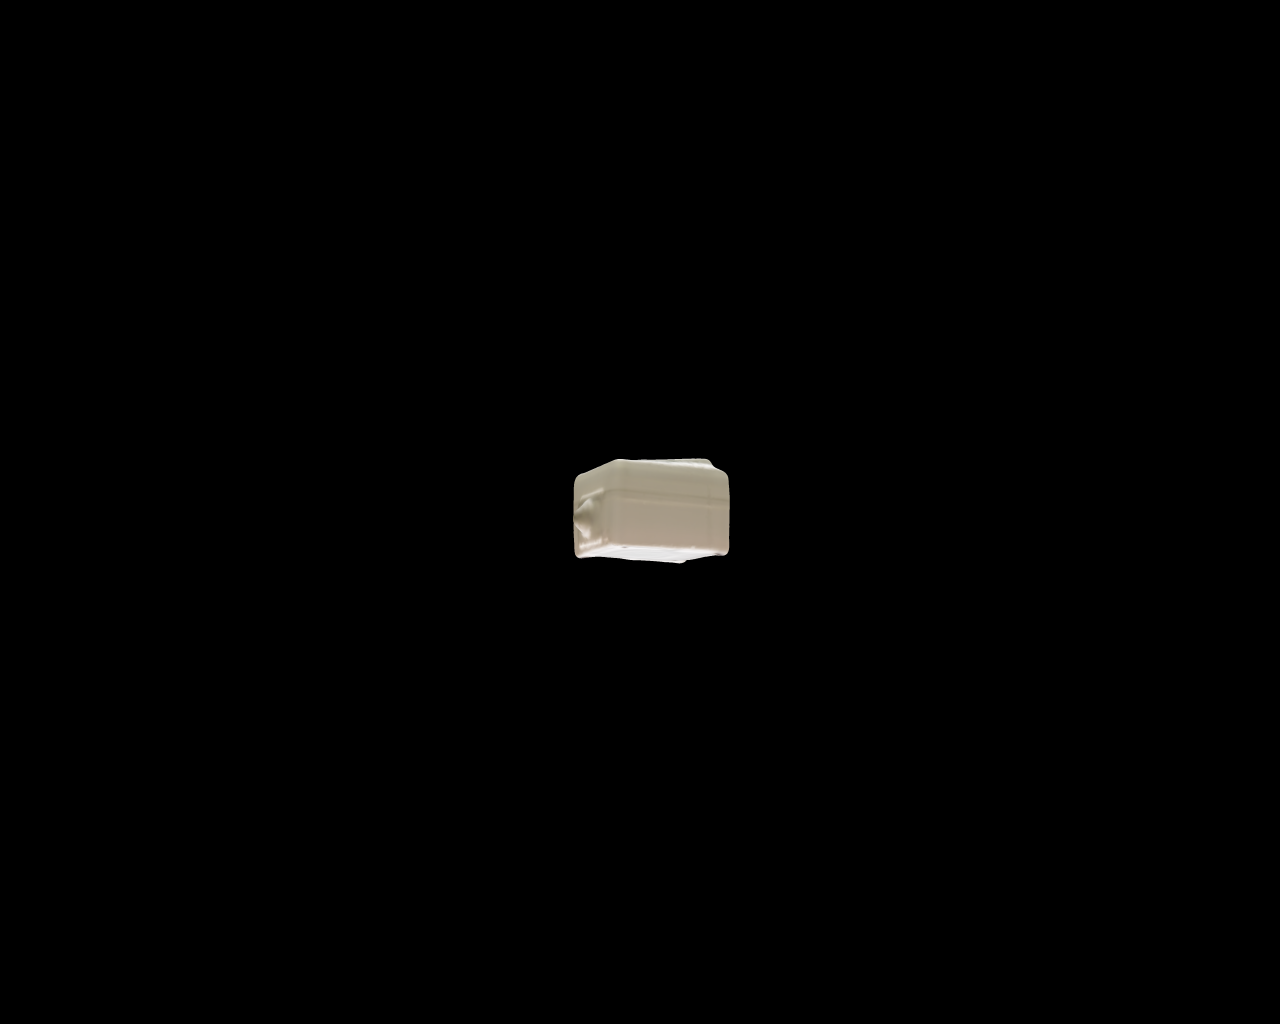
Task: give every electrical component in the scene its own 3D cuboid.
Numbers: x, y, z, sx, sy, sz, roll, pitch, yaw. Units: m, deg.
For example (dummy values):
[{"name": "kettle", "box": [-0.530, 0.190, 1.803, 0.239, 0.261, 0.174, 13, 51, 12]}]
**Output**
[{"name": "electrical component", "box": [0.001, -0.003, 0.650, 0.096, 0.061, 0.061, 5, -11, -28]}]
